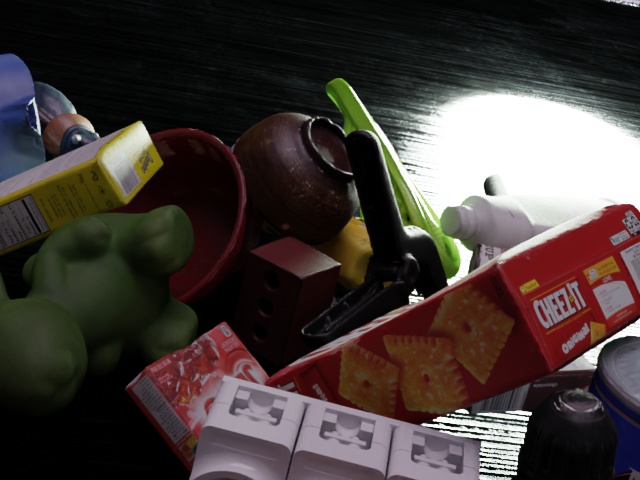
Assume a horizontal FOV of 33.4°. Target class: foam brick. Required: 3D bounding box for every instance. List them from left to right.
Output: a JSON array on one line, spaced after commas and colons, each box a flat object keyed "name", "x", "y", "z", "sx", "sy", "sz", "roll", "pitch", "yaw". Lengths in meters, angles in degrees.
[{"name": "foam brick", "x": -0.026, "y": 0.046, "z": 0.808, "sx": 0.053, "sy": 0.078, "sz": 0.051, "roll": 28, "pitch": 26, "yaw": 30}]

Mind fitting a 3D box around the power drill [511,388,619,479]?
[{"name": "power drill", "x": 0.043, "y": 0.153, "z": 0.497, "sx": 0.187, "sy": 0.184, "sz": 0.057, "roll": -1, "pitch": 25, "yaw": -8}]

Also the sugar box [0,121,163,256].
[{"name": "sugar box", "x": -0.214, "y": -0.028, "z": 0.808, "sx": 0.176, "sy": 0.048, "sz": 0.093, "roll": -23, "pitch": 16, "yaw": 19}]

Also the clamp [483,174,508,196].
[{"name": "clamp", "x": 0.215, "y": -0.022, "z": 1.132, "sx": 0.120, "sy": 0.039, "sz": 0.171, "roll": 14, "pitch": 27, "yaw": 18}]

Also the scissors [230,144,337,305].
[{"name": "scissors", "x": -0.006, "y": 0.001, "z": 0.874, "sx": 0.202, "sy": 0.016, "sz": 0.096, "roll": 54, "pitch": 34, "yaw": 7}]

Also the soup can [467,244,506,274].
[{"name": "soup can", "x": 0.177, "y": 0.047, "z": 0.923, "sx": 0.102, "sy": 0.068, "sz": 0.068, "roll": 13, "pitch": 24, "yaw": 4}]

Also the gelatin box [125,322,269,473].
[{"name": "gelatin box", "x": -0.069, "y": 0.101, "z": 0.686, "sx": 0.073, "sy": 0.030, "sz": 0.089, "roll": 50, "pitch": 34, "yaw": 8}]

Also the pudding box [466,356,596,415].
[{"name": "pudding box", "x": 0.147, "y": 0.094, "z": 0.838, "sx": 0.113, "sy": 0.039, "sz": 0.090, "roll": 3, "pitch": 26, "yaw": -26}]

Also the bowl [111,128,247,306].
[{"name": "bowl", "x": -0.117, "y": -0.004, "z": 0.833, "sx": 0.162, "sy": 0.162, "sz": 0.055, "roll": 31, "pitch": -8, "yaw": 36}]

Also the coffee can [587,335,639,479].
[{"name": "coffee can", "x": 0.193, "y": 0.142, "z": 0.626, "sx": 0.102, "sy": 0.140, "sz": 0.103, "roll": 11, "pitch": 24, "yaw": -5}]

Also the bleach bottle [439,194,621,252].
[{"name": "bleach bottle", "x": 0.212, "y": -0.010, "z": 1.021, "sx": 0.250, "sy": 0.068, "sz": 0.103, "roll": 6, "pitch": 24, "yaw": -35}]

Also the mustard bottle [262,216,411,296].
[{"name": "mustard bottle", "x": -0.001, "y": -0.010, "z": 0.964, "sx": 0.096, "sy": 0.058, "sz": 0.192, "roll": 15, "pitch": 15, "yaw": -47}]

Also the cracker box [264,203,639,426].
[{"name": "cracker box", "x": 0.091, "y": 0.059, "z": 0.671, "sx": 0.163, "sy": 0.214, "sz": 0.072, "roll": -20, "pitch": 82, "yaw": -45}]

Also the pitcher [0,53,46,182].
[{"name": "pitcher", "x": -0.362, "y": -0.078, "z": 0.876, "sx": 0.242, "sy": 0.149, "sz": 0.145, "roll": -9, "pitch": 47, "yaw": -35}]

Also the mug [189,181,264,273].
[{"name": "mug", "x": -0.100, "y": -0.028, "z": 0.930, "sx": 0.117, "sy": 0.081, "sz": 0.093, "roll": 22, "pitch": 25, "yaw": 19}]

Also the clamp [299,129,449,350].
[{"name": "clamp", "x": 0.056, "y": 0.015, "z": 0.833, "sx": 0.036, "sy": 0.164, "sz": 0.209, "roll": 6, "pitch": -9, "yaw": 31}]
